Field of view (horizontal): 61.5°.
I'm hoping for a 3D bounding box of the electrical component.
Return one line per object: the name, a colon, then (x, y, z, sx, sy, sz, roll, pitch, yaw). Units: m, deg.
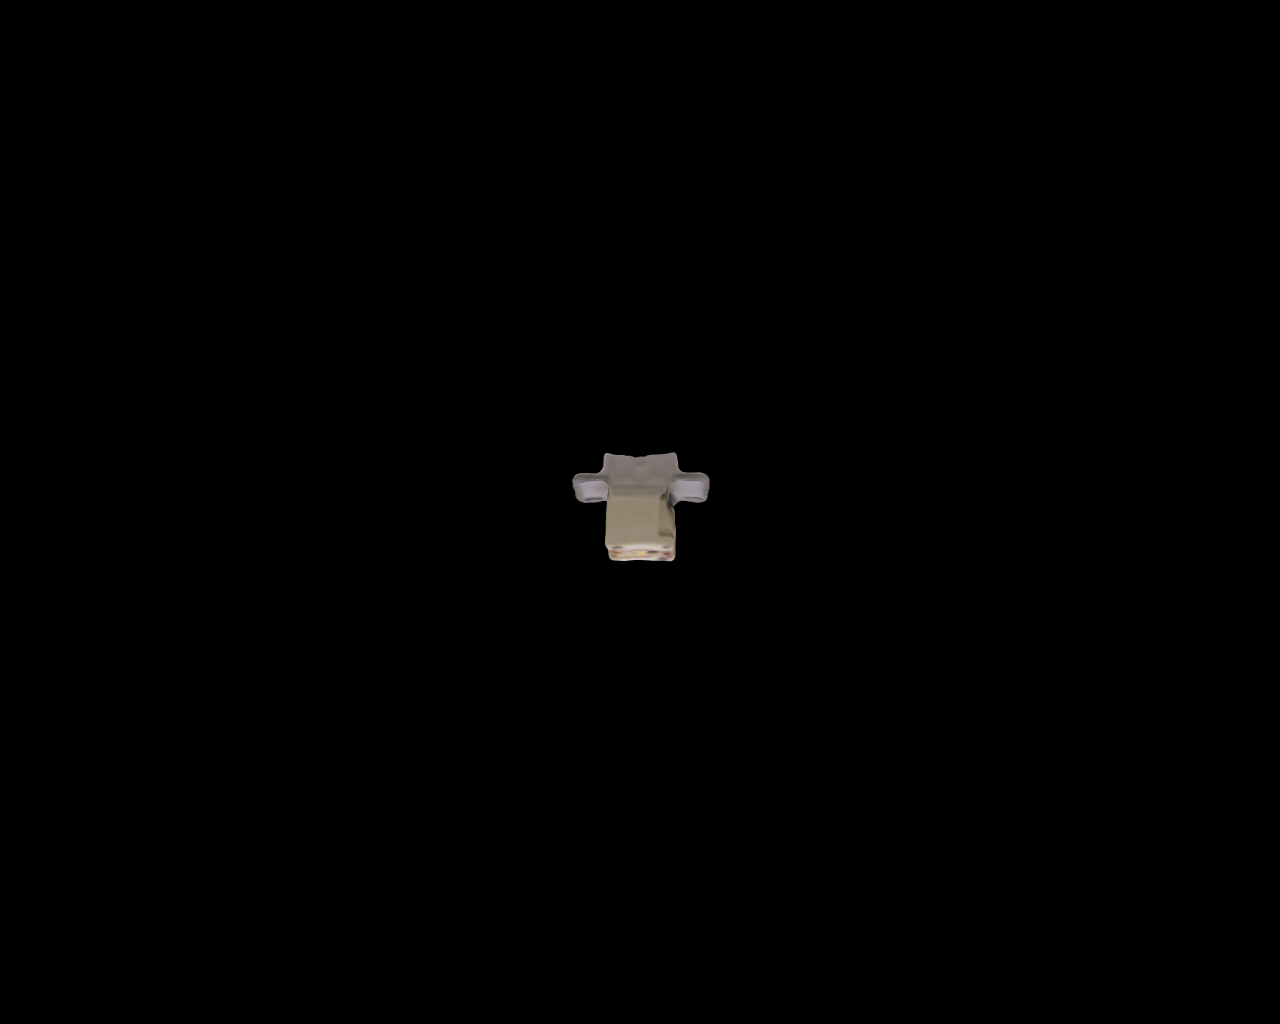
electrical component: (0.001, -0.003, 0.650, 0.081, 0.064, 0.042, -1, -19, 2)
